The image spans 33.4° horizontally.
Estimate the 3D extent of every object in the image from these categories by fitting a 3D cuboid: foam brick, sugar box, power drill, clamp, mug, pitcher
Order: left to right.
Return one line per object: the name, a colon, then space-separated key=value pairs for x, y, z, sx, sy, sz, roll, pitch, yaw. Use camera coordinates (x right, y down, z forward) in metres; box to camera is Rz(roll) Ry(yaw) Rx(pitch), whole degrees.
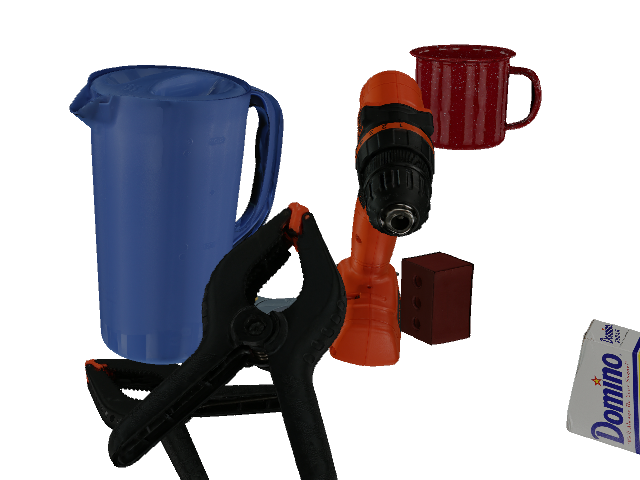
pitcher: x=-0.122 y=-0.024 z=0.914 sx=0.149 sy=0.243 sz=0.145 roll=8 pitch=21 yaw=10
clamp: x=-0.124 y=0.150 z=0.975 sx=0.210 sy=0.036 sz=0.164 roll=22 pitch=36 yaw=32
clamp: x=-0.024 y=0.061 z=0.564 sx=0.120 sy=0.171 sz=0.039 roll=21 pitch=-23 yaw=13
power drill: x=0.043 y=-0.005 z=0.753 sx=0.057 sy=0.188 sz=0.184 roll=8 pitch=33 yaw=-1
foam brick: x=0.113 y=0.056 z=1.048 sx=0.051 sy=0.078 sz=0.053 roll=-11 pitch=19 yaw=-33
mug: x=0.137 y=-0.127 z=0.950 sx=0.117 sy=0.081 sz=0.093 roll=4 pitch=18 yaw=12
sugar box: x=0.291 y=0.133 z=0.850 sx=0.176 sy=0.093 sz=0.048 roll=14 pitch=26 yaw=20

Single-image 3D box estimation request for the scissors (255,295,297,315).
scissors: x=-0.040 y=0.081 z=1.194 sx=0.201 sy=0.016 sz=0.096 roll=4 pitch=24 yaw=-5
